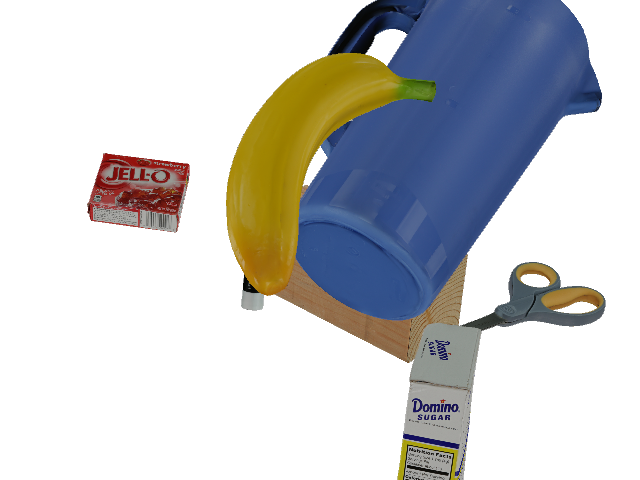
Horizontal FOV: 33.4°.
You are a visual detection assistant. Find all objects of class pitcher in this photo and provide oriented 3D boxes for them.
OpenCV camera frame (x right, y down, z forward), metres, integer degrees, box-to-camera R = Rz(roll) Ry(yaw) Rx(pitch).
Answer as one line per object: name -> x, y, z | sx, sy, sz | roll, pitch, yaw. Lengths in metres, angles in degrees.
pitcher -> 0.071, -0.071, 0.742 | 0.149, 0.242, 0.145 | -5, -48, 50

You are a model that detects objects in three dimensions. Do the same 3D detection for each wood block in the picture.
wood block -> 0.034, 0.029, 1.081 | 0.206, 0.091, 0.090 | 25, 37, 33

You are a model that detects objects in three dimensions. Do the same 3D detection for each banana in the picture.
banana -> -0.005, -0.049, 0.550 | 0.070, 0.037, 0.197 | 21, 46, 18

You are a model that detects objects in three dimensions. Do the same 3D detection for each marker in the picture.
marker -> -0.053, -0.002, 0.894 | 0.020, 0.121, 0.020 | 5, 12, -1

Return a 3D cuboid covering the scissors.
scissors -> 0.158, 0.054, 0.936 | 0.201, 0.016, 0.096 | -4, 33, -25

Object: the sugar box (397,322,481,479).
sugar box -> 0.077, 0.154, 0.737 | 0.048, 0.176, 0.093 | 6, 21, 11

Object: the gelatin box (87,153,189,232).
gelatin box -> -0.180, -0.049, 1.060 | 0.089, 0.073, 0.030 | 8, -43, -2
